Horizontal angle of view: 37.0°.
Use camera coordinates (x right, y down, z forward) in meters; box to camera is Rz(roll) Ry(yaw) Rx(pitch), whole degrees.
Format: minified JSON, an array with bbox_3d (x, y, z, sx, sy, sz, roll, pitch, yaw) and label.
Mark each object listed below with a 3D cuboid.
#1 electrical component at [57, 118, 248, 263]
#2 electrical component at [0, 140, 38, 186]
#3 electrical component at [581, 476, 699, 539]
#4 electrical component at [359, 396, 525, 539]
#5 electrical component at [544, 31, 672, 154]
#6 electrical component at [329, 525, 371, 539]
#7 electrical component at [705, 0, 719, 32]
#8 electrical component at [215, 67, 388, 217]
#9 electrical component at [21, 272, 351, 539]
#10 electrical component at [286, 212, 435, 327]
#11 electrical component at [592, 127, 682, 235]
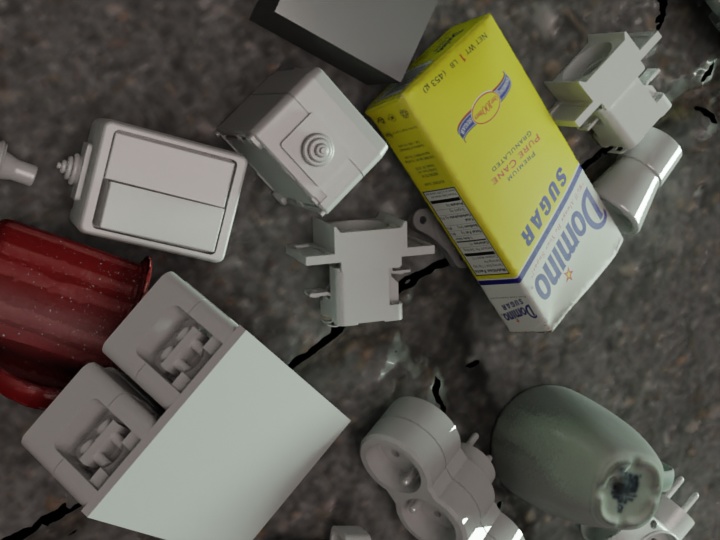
[{"bbox_3d":[-0.117,-0.045,0.588,0.096,0.061,0.061,13,94,-21],"label":"electrical component"},{"bbox_3d":[-0.203,-0.060,0.569,0.061,0.035,0.035,20,91,-24],"label":"electrical component"},{"bbox_3d":[0.206,0.180,0.750,0.077,0.044,0.079,45,82,-20],"label":"electrical component"},{"bbox_3d":[0.062,0.136,0.688,0.073,0.052,0.138,-46,111,-40],"label":"electrical component"},{"bbox_3d":[0.162,-0.113,0.690,0.081,0.042,0.064,-47,111,-8],"label":"electrical component"},{"bbox_3d":[-0.029,0.197,0.661,0.057,0.058,0.078,6,96,-24],"label":"electrical component"},{"bbox_3d":[0.267,-0.179,0.707,0.078,0.063,0.121,-47,110,-8],"label":"electrical component"},{"bbox_3d":[-0.029,-0.074,0.597,0.061,0.096,0.061,-47,111,-9],"label":"electrical component"},{"bbox_3d":[-0.083,0.082,0.566,0.060,0.186,0.105,37,83,24],"label":"electrical component"},{"bbox_3d":[0.000,0.000,0.649,0.081,0.042,0.063,-6,104,-19],"label":"electrical component"},{"bbox_3d":[0.181,-0.062,0.706,0.044,0.044,0.065,41,79,-21],"label":"electrical component"}]
